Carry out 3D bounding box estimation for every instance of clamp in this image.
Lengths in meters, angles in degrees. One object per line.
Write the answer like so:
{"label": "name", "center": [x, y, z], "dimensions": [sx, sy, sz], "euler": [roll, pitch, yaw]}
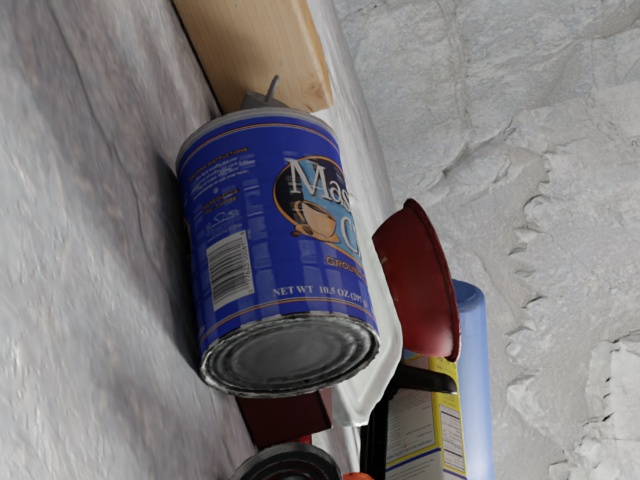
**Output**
{"label": "clamp", "center": [0.058, 0.157, 1.087], "dimensions": [0.165, 0.036, 0.210], "euler": [-63, -153, 17]}

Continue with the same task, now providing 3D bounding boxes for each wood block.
{"label": "wood block", "center": [-0.062, -0.195, 0.836], "dimensions": [0.206, 0.091, 0.090], "euler": [67, 10, -46]}

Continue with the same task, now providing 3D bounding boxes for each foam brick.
{"label": "foam brick", "center": [-0.024, 0.088, 0.697], "dimensions": [0.078, 0.051, 0.053], "euler": [-90, 162, -66]}

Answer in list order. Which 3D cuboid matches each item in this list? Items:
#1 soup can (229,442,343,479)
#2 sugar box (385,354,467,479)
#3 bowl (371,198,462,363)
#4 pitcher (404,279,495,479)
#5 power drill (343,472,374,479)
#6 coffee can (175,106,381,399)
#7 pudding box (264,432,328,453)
{"label": "soup can", "center": [-0.007, 0.169, 0.583], "dimensions": [0.068, 0.068, 0.102], "euler": [-96, 169, -51]}
{"label": "sugar box", "center": [0.099, 0.207, 1.077], "dimensions": [0.048, 0.094, 0.176], "euler": [25, 49, -35]}
{"label": "bowl", "center": [0.081, 0.044, 1.010], "dimensions": [0.162, 0.055, 0.162], "euler": [166, -90, -83]}
{"label": "pitcher", "center": [0.130, 0.175, 1.231], "dimensions": [0.149, 0.145, 0.243], "euler": [-93, -179, -73]}
{"label": "power drill", "center": [0.094, 0.286, 0.857], "dimensions": [0.184, 0.057, 0.188], "euler": [41, 7, -39]}
{"label": "coffee can", "center": [-0.027, 0.008, 0.626], "dimensions": [0.102, 0.103, 0.140], "euler": [63, 14, -58]}
{"label": "pudding box", "center": [-0.006, 0.184, 0.690], "dimensions": [0.090, 0.039, 0.113], "euler": [-89, 161, -64]}
